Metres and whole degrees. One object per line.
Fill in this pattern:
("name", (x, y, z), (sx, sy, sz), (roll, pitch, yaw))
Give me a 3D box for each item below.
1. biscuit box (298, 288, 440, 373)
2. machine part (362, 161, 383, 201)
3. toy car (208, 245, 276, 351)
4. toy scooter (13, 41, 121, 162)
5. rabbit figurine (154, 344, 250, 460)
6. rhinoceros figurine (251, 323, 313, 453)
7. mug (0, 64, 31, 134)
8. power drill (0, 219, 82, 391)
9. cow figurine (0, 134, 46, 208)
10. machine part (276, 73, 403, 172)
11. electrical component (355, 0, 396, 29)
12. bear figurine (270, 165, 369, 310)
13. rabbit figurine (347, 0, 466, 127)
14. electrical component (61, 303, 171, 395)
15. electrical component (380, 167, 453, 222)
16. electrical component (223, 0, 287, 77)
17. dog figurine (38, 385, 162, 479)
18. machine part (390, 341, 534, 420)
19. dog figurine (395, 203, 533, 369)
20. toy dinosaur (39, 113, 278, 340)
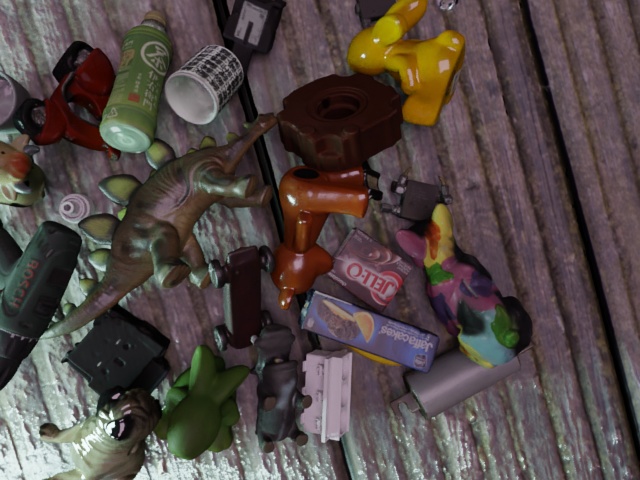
("biscuit box", (0.072, 0.133, 0.793), (0.203, 0.063, 0.059), (20, 85, -6))
("machine part", (0.058, -0.124, 0.822), (0.039, 0.084, 0.139), (-25, 84, 26))
("toy car", (-0.112, 0.081, 0.767), (0.089, 0.053, 0.201), (-16, 135, -21))
("toy scooter", (-0.325, -0.185, 0.757), (0.135, 0.075, 0.184), (35, 53, -26))
("rabbit figurine", (-0.159, 0.237, 0.753), (0.121, 0.170, 0.159), (27, 89, -7))
("rhinoceros figurine", (-0.061, 0.217, 0.793), (0.073, 0.112, 0.190), (-4, 108, -18))
("mug", (-0.445, -0.195, 0.745), (0.081, 0.107, 0.109), (-19, 89, -6))
("power drill", (-0.436, 0.058, 0.721), (0.208, 0.086, 0.232), (30, 87, 29))
("cow figurine", (-0.419, -0.088, 0.706), (0.127, 0.195, 0.085), (8, 81, -8))
("machine part", (0.027, -0.172, 0.757), (0.179, 0.179, 0.056), (-18, 134, -5))
("electrical component", (0.086, -0.366, 0.840), (0.063, 0.021, 0.094), (-10, 93, -5))
("bear figurine", (-0.006, -0.003, 0.761), (0.132, 0.120, 0.195), (2, 116, -2))
("rabbit figurine", (0.116, -0.264, 0.786), (0.173, 0.162, 0.122), (25, 59, 20))
("electrical component", (-0.291, 0.172, 0.795), (0.134, 0.058, 0.115), (38, 89, -5))
("electrical component", (0.154, -0.067, 0.842), (0.102, 0.045, 0.078), (18, 88, -7))
("electrical component", (-0.103, -0.309, 0.804), (0.075, 0.048, 0.119), (18, 119, -4))
("dog figurine", (-0.262, 0.272, 0.735), (0.191, 0.172, 0.121), (-29, 67, 18))
("machine part", (0.220, 0.207, 0.840), (0.243, 0.079, 0.079), (-27, 94, -4))
("dog figurine", (0.203, 0.058, 0.791), (0.108, 0.192, 0.219), (-34, 110, 2))
("toy dinosaur", (-0.227, -0.014, 0.751), (0.199, 0.105, 0.471), (36, 81, 23))
